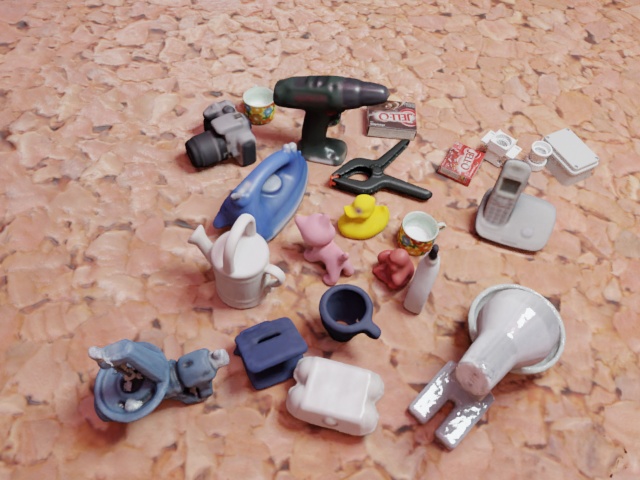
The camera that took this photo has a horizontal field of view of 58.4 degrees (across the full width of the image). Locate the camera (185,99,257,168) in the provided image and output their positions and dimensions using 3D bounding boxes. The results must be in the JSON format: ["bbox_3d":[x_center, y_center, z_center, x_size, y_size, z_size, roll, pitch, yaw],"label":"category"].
[{"bbox_3d":[-0.218,-0.220,1.203,0.137,0.101,0.143,-26,61,-20],"label":"camera"}]

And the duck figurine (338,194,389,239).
[{"bbox_3d":[0.088,-0.055,1.121,0.105,0.086,0.077,-12,57,-12],"label":"duck figurine"}]

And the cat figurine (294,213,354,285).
[{"bbox_3d":[0.010,0.004,1.057,0.067,0.118,0.127,-34,64,-23],"label":"cat figurine"}]

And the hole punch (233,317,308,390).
[{"bbox_3d":[-0.084,0.178,0.947,0.109,0.091,0.101,-20,59,-17],"label":"hole punch"}]

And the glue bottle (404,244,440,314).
[{"bbox_3d":[0.185,0.058,0.998,0.037,0.173,0.078,21,57,10],"label":"glue bottle"}]

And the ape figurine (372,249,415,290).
[{"bbox_3d":[0.140,0.046,1.053,0.076,0.092,0.078,1,56,-3],"label":"ape figurine"}]

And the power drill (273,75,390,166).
[{"bbox_3d":[0.018,-0.253,1.177,0.229,0.208,0.075,11,56,4],"label":"power drill"}]

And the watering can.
[{"bbox_3d":[-0.144,0.030,0.982,0.173,0.194,0.101,4,55,-1],"label":"watering can"}]

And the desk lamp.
[{"bbox_3d":[0.253,0.197,0.884,0.117,0.213,0.203,39,62,21],"label":"desk lamp"}]

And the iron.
[{"bbox_3d":[-0.097,-0.114,1.115,0.118,0.141,0.259,29,59,15],"label":"iron"}]

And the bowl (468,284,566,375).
[{"bbox_3d":[0.331,0.164,0.996,0.167,0.075,0.167,2,56,-3],"label":"bowl"}]

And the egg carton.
[{"bbox_3d":[0.025,0.250,0.919,0.150,0.069,0.107,13,56,5],"label":"egg carton"}]

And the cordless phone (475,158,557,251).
[{"bbox_3d":[0.386,-0.069,1.092,0.147,0.185,0.094,15,56,7],"label":"cordless phone"}]

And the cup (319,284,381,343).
[{"bbox_3d":[0.052,0.142,0.979,0.117,0.095,0.092,35,61,19],"label":"cup"}]

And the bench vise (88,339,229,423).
[{"bbox_3d":[-0.250,0.184,0.854,0.208,0.220,0.121,-30,62,-22],"label":"bench vise"}]
